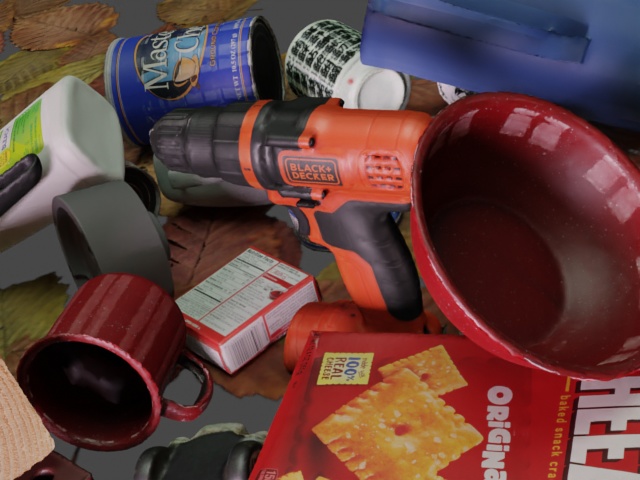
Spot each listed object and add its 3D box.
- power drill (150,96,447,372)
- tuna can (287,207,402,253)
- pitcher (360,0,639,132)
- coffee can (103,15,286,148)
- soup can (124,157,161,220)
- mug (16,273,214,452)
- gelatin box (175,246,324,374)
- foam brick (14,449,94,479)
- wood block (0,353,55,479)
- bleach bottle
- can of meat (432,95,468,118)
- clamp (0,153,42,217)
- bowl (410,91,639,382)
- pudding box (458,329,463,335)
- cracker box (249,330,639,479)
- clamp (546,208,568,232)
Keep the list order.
[{"bbox_3d":[-0.004,0.001,0.646,0.185,0.187,0.057,7,41,28],"label":"power drill"},{"bbox_3d":[0.018,-0.029,0.816,0.086,0.034,0.086,-14,34,9],"label":"tuna can"},{"bbox_3d":[0.157,-0.163,0.810,0.243,0.145,0.149,18,64,9],"label":"pitcher"},{"bbox_3d":[-0.113,-0.144,0.980,0.140,0.103,0.102,-6,35,14],"label":"coffee can"},{"bbox_3d":[-0.186,-0.044,0.897,0.068,0.068,0.102,-31,36,-21],"label":"soup can"},{"bbox_3d":[-0.123,0.079,0.685,0.117,0.093,0.081,21,34,-1],"label":"mug"},{"bbox_3d":[-0.054,0.047,0.742,0.089,0.030,0.073,-36,36,-27],"label":"gelatin box"},{"bbox_3d":[-0.163,0.164,0.597,0.053,0.051,0.078,17,46,40],"label":"foam brick"},{"bbox_3d":[-0.249,0.094,0.652,0.090,0.090,0.206,-34,20,-24],"label":"wood block"},{"bbox_3d":[-0.269,-0.024,0.851,0.251,0.068,0.102,-33,43,20],"label":"bleach bottle"},{"bbox_3d":[0.120,-0.064,0.807,0.102,0.057,0.084,-35,36,-27],"label":"can of meat"},{"bbox_3d":[-0.309,0.010,0.758,0.164,0.210,0.036,17,20,-27],"label":"clamp"},{"bbox_3d":[0.105,0.005,0.548,0.161,0.162,0.055,-47,0,-38],"label":"bowl"},{"bbox_3d":[0.100,0.024,0.653,0.039,0.090,0.113,-7,34,5],"label":"pudding box"},{"bbox_3d":[0.076,0.122,0.539,0.214,0.072,0.164,-1,36,21],"label":"cracker box"},{"bbox_3d":[0.173,-0.009,0.649,0.039,0.171,0.120,-52,8,26],"label":"clamp"}]
